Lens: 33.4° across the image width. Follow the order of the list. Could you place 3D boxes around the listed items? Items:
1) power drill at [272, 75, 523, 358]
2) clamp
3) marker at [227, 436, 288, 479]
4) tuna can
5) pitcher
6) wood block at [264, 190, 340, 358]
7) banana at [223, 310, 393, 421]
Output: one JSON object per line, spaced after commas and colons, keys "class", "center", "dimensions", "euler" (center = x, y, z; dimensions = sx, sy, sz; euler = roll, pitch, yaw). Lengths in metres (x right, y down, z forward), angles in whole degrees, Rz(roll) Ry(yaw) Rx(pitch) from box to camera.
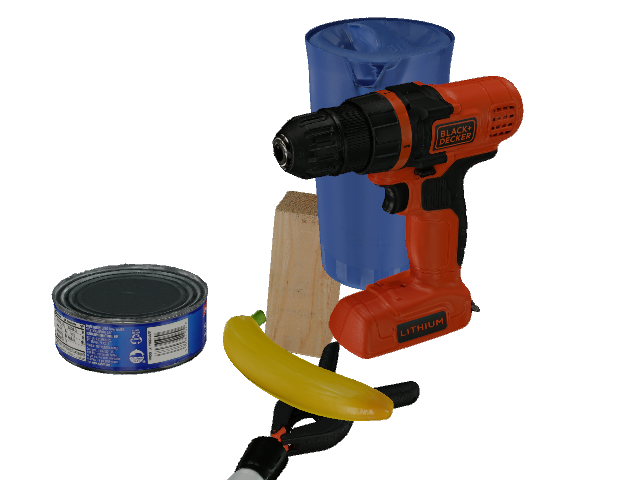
{"class": "power drill", "center": [0.049, -0.014, 0.722], "dimensions": [0.184, 0.188, 0.057], "euler": [-13, 35, -27]}
{"class": "clamp", "center": [0.004, 0.161, 1.090], "dimensions": [0.171, 0.039, 0.120], "euler": [-22, 33, -35]}
{"class": "marker", "center": [-0.040, 0.113, 0.415], "dimensions": [0.020, 0.020, 0.121], "euler": [0, 23, 20]}
{"class": "tuna can", "center": [-0.106, 0.043, 0.598], "dimensions": [0.086, 0.034, 0.086], "euler": [2, 18, -1]}
{"class": "pitcher", "center": [0.056, -0.085, 1.009], "dimensions": [0.149, 0.243, 0.145], "euler": [-18, 32, -30]}
{"class": "wood block", "center": [-0.020, 0.046, 1.485], "dimensions": [0.090, 0.206, 0.090], "euler": [9, 22, 8]}
{"class": "banana", "center": [-0.026, 0.099, 0.858], "dimensions": [0.069, 0.037, 0.198], "euler": [-21, 32, -28]}
